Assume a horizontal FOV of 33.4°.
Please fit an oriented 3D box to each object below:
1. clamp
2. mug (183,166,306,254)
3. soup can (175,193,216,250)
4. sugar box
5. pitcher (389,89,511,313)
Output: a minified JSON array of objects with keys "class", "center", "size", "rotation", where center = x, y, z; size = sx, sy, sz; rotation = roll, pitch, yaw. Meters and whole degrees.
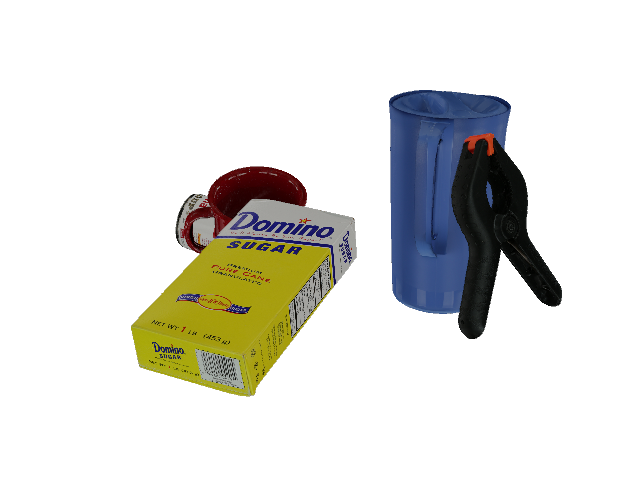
[{"class":"clamp","center":[0.145,-0.002,0.911],"size":[0.120,0.171,0.039],"rotation":[-28,11,-41]},{"class":"mug","center":[-0.072,-0.010,1.020],"size":[0.117,0.081,0.093],"rotation":[-6,41,-10]},{"class":"soup can","center":[-0.109,-0.011,1.246],"size":[0.102,0.068,0.068],"rotation":[16,6,21]},{"class":"sugar box","center":[-0.050,0.035,0.782],"size":[0.093,0.048,0.176],"rotation":[12,41,23]},{"class":"pitcher","center":[0.136,-0.041,1.203],"size":[0.149,0.243,0.145],"rotation":[-10,23,-26]}]
